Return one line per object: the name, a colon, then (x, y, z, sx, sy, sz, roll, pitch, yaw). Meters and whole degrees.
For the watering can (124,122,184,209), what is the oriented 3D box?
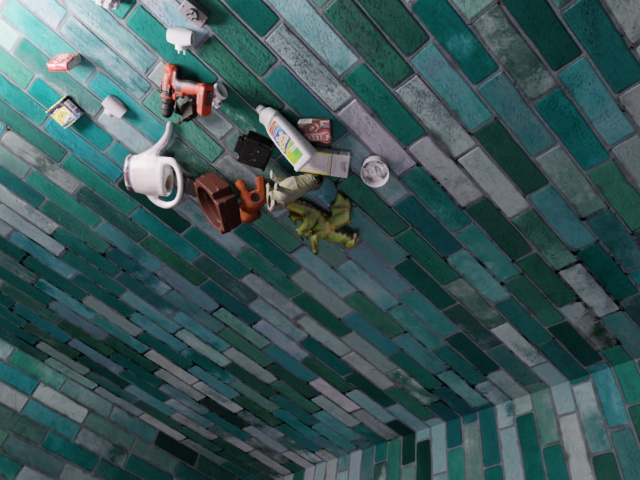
watering can: (-0.622, -0.280, 1.924, 0.224, 0.106, 0.341, 6, 116, 7)

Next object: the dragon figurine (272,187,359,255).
dragon figurine: (0.006, -0.099, 1.968, 0.241, 0.124, 0.405, -33, 112, 11)
